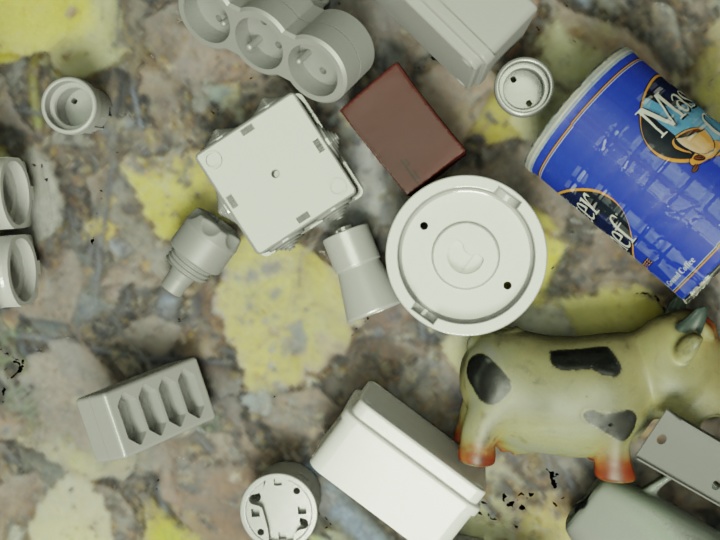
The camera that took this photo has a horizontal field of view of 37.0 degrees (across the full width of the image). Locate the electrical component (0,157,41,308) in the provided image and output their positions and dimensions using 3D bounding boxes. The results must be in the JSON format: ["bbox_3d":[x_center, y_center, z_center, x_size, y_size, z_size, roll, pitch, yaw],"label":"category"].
[{"bbox_3d":[-0.274,-0.022,0.714,0.060,0.186,0.105,-4,93,5],"label":"electrical component"}]

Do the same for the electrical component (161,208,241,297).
[{"bbox_3d":[-0.118,-0.010,0.774,0.043,0.043,0.062,38,98,1],"label":"electrical component"}]

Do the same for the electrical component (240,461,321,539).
[{"bbox_3d":[-0.055,0.168,0.779,0.055,0.047,0.055,0,94,5],"label":"electrical component"}]

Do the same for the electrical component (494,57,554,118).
[{"bbox_3d":[0.112,-0.125,0.745,0.040,0.046,0.040,0,94,5],"label":"electrical component"}]

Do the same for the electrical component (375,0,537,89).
[{"bbox_3d":[0.057,-0.181,0.715,0.109,0.109,0.056,44,94,1],"label":"electrical component"}]

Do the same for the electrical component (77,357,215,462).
[{"bbox_3d":[-0.164,0.102,0.775,0.076,0.083,0.047,-16,93,44],"label":"electrical component"}]

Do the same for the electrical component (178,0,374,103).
[{"bbox_3d":[-0.050,-0.175,0.750,0.138,0.052,0.073,29,51,14],"label":"electrical component"}]

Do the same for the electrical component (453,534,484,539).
[{"bbox_3d":[0.087,0.226,0.765,0.095,0.059,0.053,10,95,4],"label":"electrical component"}]

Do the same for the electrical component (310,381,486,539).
[{"bbox_3d":[0.029,0.137,0.754,0.113,0.078,0.057,37,99,1],"label":"electrical component"}]

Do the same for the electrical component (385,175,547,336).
[{"bbox_3d":[0.073,-0.010,0.748,0.108,0.060,0.108,0,91,4],"label":"electrical component"}]

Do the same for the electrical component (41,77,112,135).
[{"bbox_3d":[-0.202,-0.116,0.772,0.040,0.046,0.040,0,94,5],"label":"electrical component"}]

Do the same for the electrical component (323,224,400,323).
[{"bbox_3d":[0.000,0.000,0.766,0.044,0.044,0.065,-22,87,6],"label":"electrical component"}]

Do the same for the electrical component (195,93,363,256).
[{"bbox_3d":[-0.057,-0.068,0.763,0.100,0.048,0.099,-33,92,4],"label":"electrical component"}]
